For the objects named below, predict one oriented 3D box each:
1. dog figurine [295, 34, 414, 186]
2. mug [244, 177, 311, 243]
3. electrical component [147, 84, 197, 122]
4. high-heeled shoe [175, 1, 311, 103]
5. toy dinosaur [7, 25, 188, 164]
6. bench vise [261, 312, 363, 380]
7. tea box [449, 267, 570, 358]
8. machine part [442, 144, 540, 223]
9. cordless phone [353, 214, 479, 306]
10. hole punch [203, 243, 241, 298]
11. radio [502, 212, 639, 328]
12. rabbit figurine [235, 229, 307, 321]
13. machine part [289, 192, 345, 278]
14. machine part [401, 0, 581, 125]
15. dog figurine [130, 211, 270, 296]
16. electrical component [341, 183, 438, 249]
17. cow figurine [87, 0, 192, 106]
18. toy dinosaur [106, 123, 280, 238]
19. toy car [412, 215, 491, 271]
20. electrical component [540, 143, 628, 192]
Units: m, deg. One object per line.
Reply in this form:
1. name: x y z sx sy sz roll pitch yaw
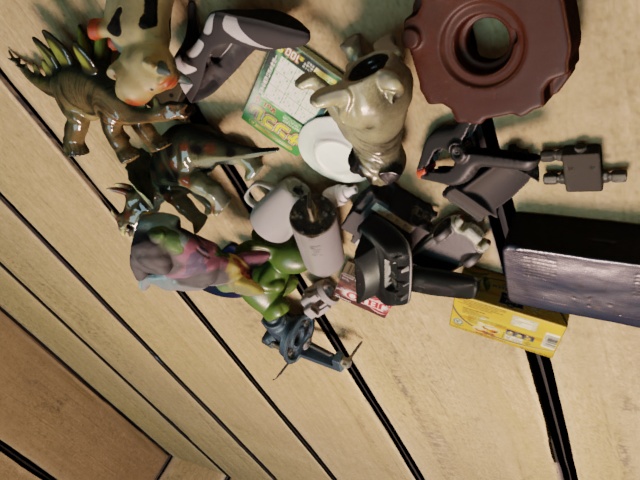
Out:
1. dog figurine: 0.077 -0.135 0.655 0.121 0.172 0.190 -34 122 4
2. mug: -0.069 -0.065 0.911 0.109 0.081 0.107 41 133 -5
3. electrical component: -0.246 -0.232 0.859 0.102 0.045 0.078 26 116 1
4. high-heeled shoe: -0.112 -0.229 0.709 0.249 0.086 0.145 28 128 35
5. toy dinosaur: -0.376 -0.238 0.865 0.472 0.105 0.198 13 122 35
6. bench vise: -0.033 0.242 1.216 0.241 0.129 0.223 19 143 26
7. tea box: 0.302 0.114 0.863 0.170 0.068 0.098 18 142 19
8. machine part: 0.228 -0.073 0.716 0.084 0.039 0.139 41 145 -6
9. cordless phone: 0.145 0.041 0.797 0.184 0.089 0.146 7 138 13
10. hole punch: -0.183 0.083 1.158 0.115 0.092 0.142 37 141 -15
11. radio: 0.372 0.043 0.726 0.230 0.073 0.130 10 141 28
12. rabbit figurine: -0.084 0.045 1.046 0.159 0.121 0.170 44 125 -7
13. machine part: -0.002 -0.003 0.894 0.079 0.079 0.243 20 159 14
14. machine part: 0.173 -0.205 0.551 0.180 0.056 0.179 19 132 23
15. dog figurine: -0.197 0.034 0.920 0.219 0.108 0.191 7 152 -6
16. electrical component: 0.102 -0.027 0.845 0.115 0.058 0.134 35 145 -3
17. cow figurine: -0.225 -0.270 0.691 0.127 0.194 0.085 11 -177 15
18. toy dinosaur: -0.229 -0.126 0.919 0.192 0.131 0.405 41 137 -15
19. toy car: 0.185 0.024 0.851 0.073 0.056 0.201 41 143 -4
20. electrical component: 0.317 -0.088 0.647 0.094 0.021 0.063 4 136 33
